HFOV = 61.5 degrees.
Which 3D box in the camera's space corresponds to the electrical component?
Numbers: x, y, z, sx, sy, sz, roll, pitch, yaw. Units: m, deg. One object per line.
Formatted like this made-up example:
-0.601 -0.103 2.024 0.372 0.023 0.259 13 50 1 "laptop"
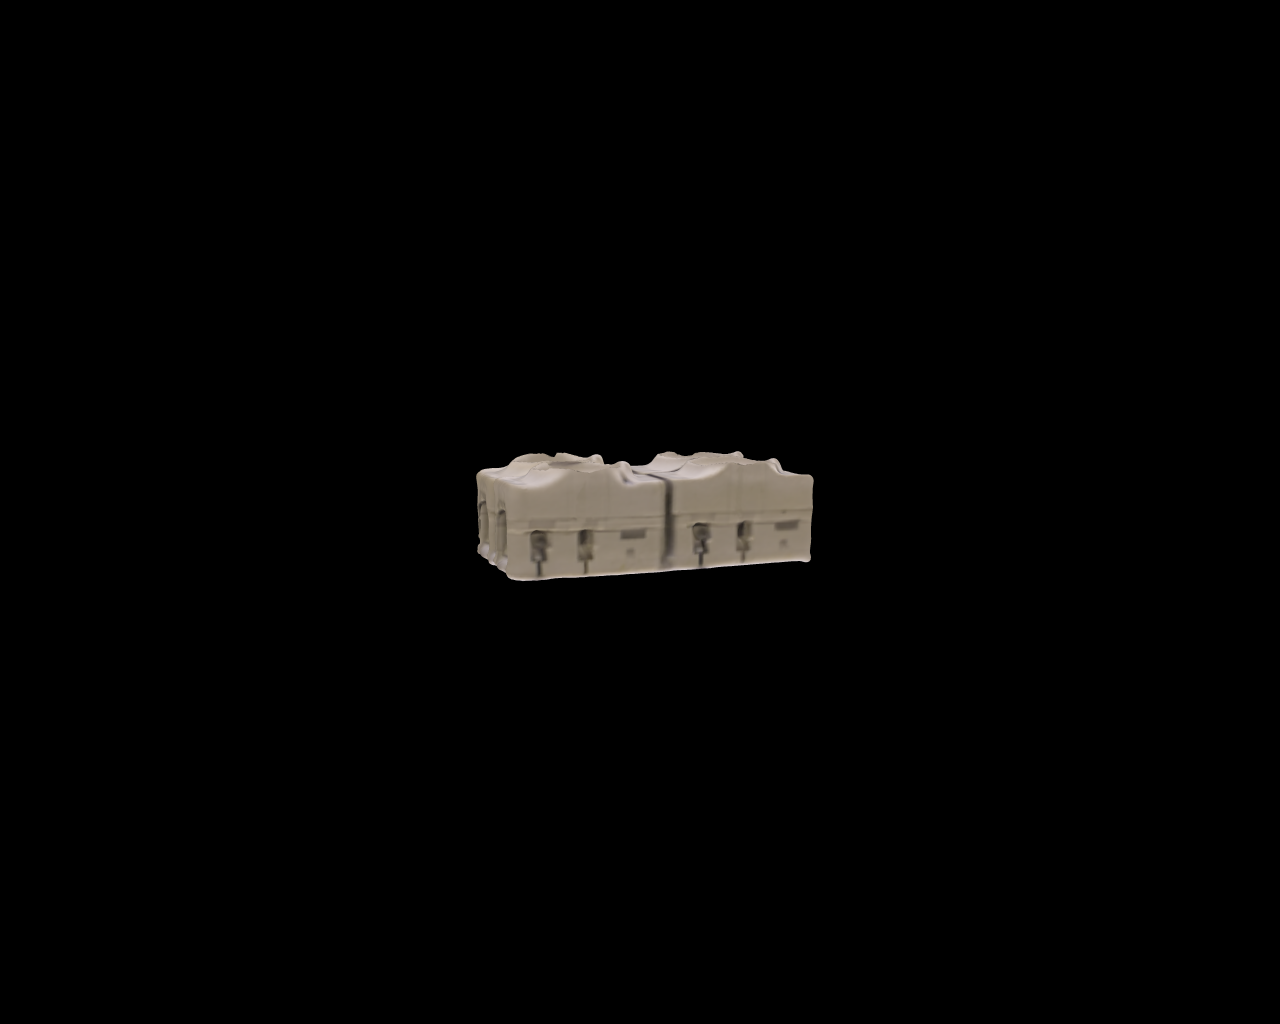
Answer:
0.001 -0.003 0.650 0.186 0.060 0.105 -2 8 -18 "electrical component"
